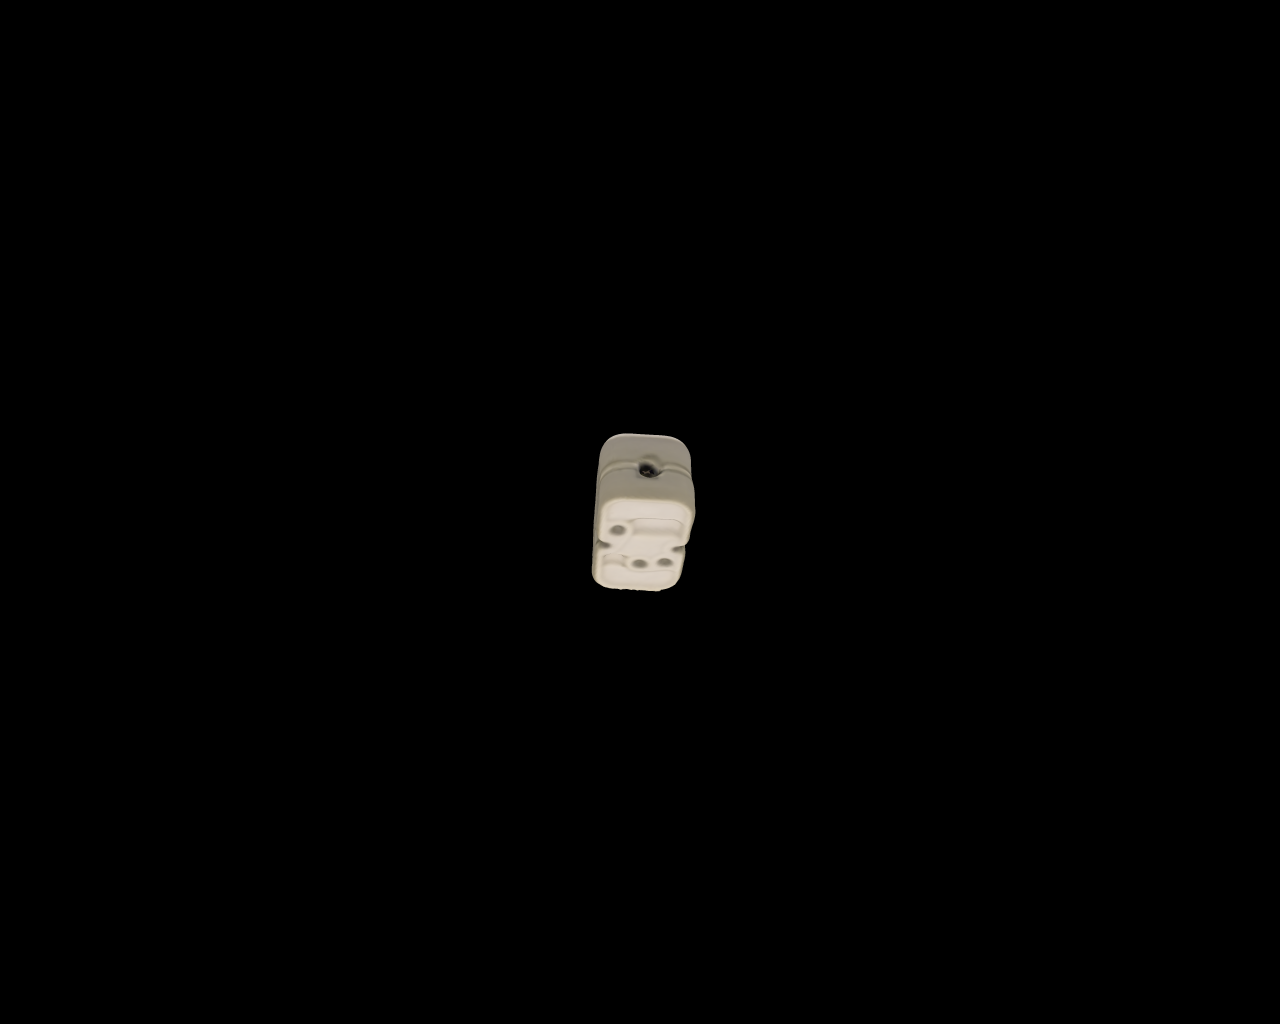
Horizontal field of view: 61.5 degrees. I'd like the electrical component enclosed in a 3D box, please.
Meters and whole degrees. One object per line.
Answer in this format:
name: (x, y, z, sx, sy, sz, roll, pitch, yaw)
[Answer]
electrical component: (0.001, -0.003, 0.650, 0.054, 0.059, 0.095, 3, -37, -4)
